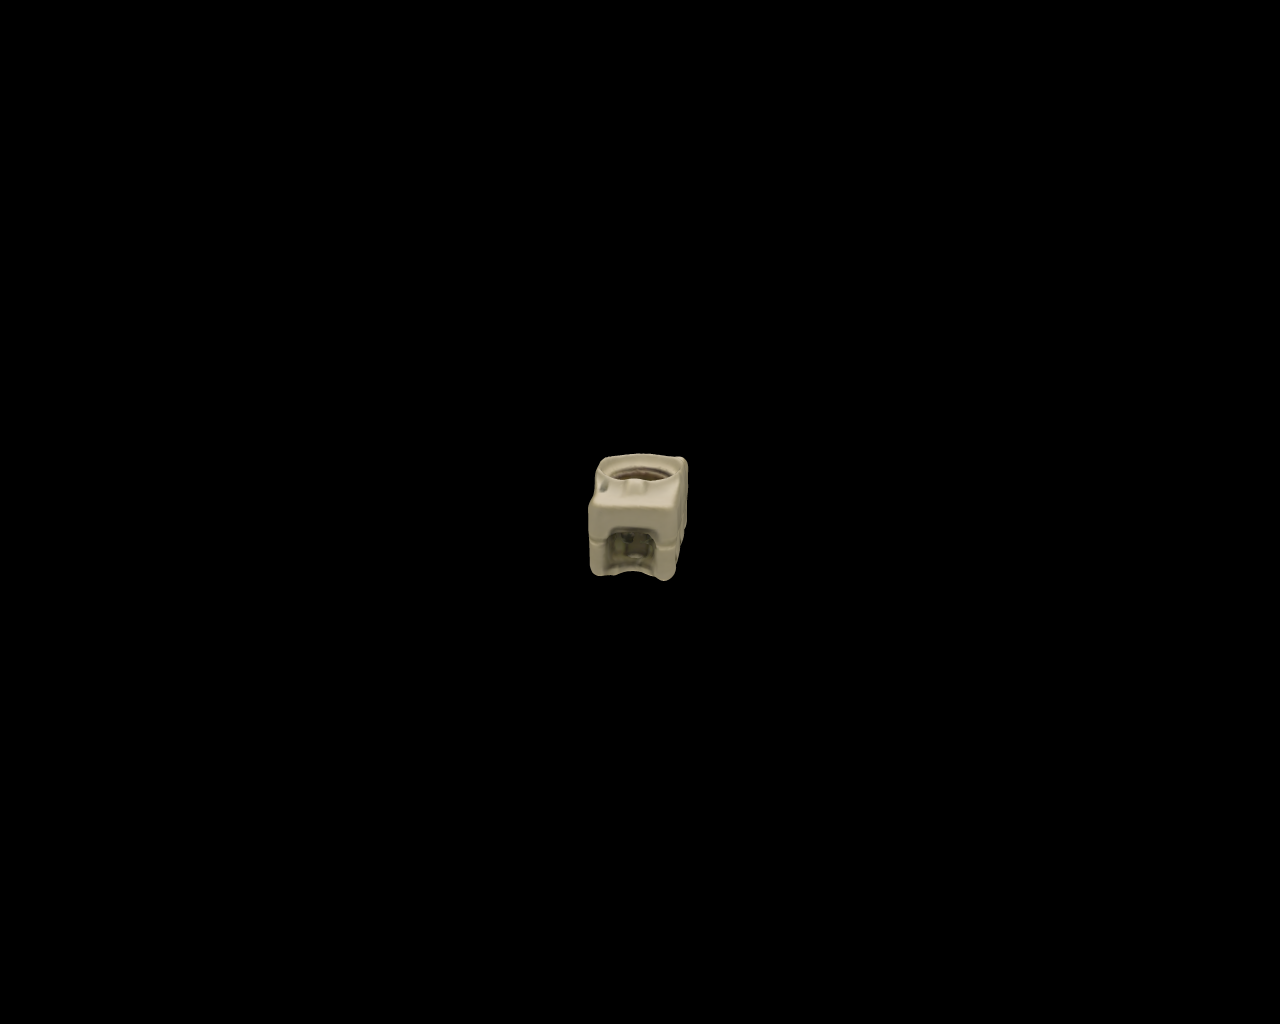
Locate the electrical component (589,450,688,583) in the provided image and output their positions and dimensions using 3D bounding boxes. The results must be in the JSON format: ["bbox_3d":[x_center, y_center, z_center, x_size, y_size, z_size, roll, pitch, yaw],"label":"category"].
[{"bbox_3d":[0.001,-0.003,0.650,0.050,0.055,0.090,3,22,7],"label":"electrical component"}]
